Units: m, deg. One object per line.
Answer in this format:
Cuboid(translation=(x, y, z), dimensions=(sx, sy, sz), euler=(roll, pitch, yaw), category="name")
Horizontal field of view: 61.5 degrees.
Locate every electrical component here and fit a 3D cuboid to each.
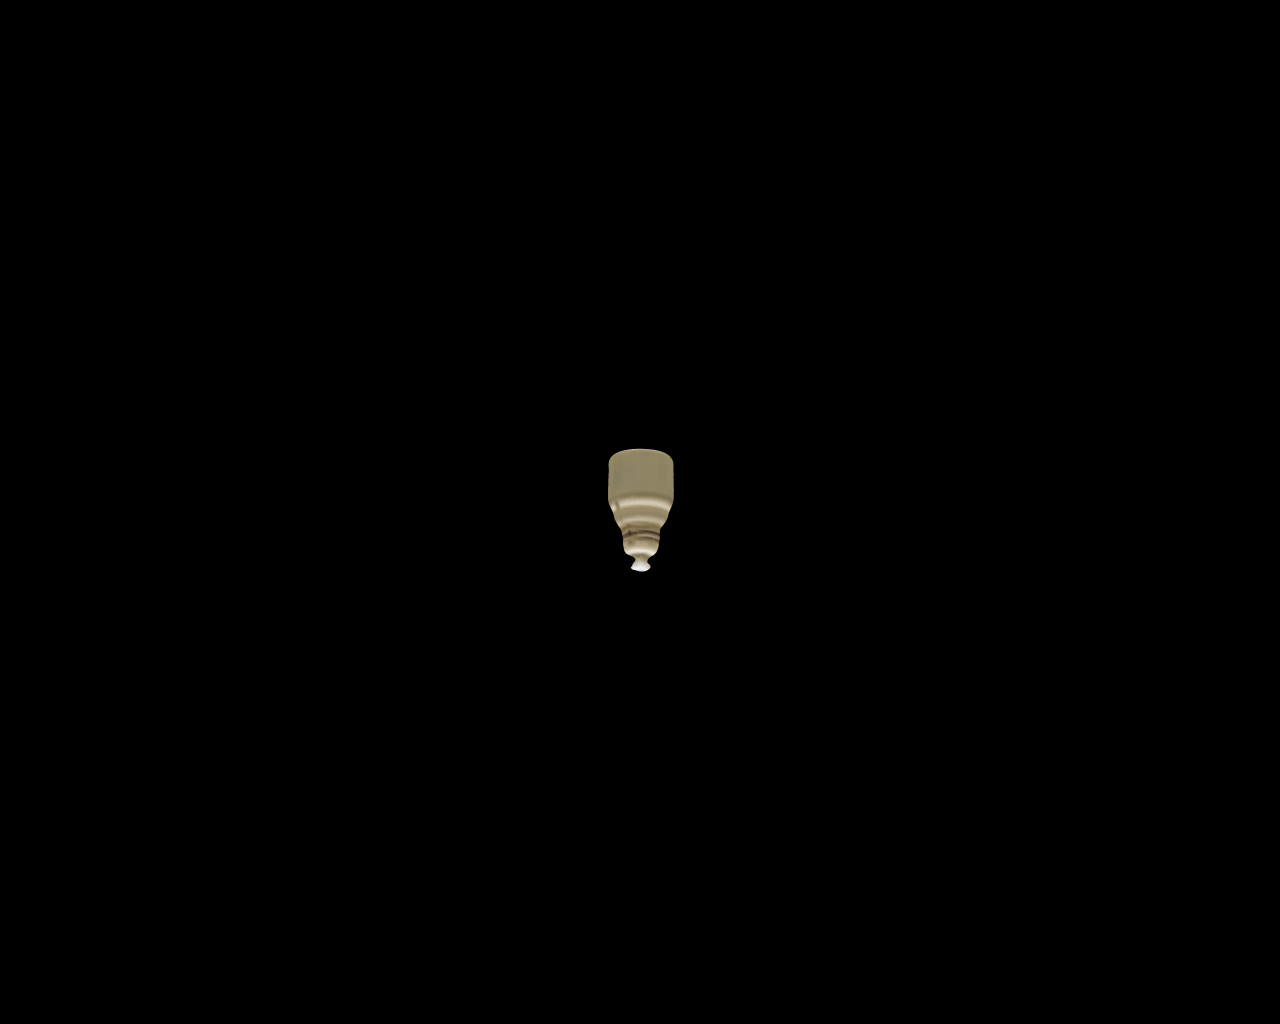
Cuboid(translation=(0.001, -0.003, 0.650), dimensions=(0.040, 0.078, 0.040), euler=(0, -16, 0), category="electrical component")
